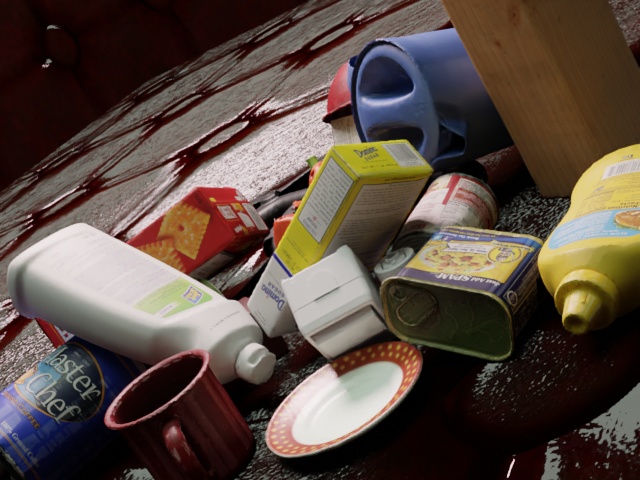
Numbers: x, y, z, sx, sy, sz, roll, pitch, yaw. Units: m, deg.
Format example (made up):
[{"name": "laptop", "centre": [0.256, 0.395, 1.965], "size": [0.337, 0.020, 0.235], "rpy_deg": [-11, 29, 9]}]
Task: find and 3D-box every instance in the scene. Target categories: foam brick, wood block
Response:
[{"name": "foam brick", "centre": [-0.077, 0.095, 0.955], "size": [0.078, 0.051, 0.053], "rpy_deg": [-35, 17, -14]}, {"name": "wood block", "centre": [0.199, -0.147, 0.902], "size": [0.090, 0.206, 0.090], "rpy_deg": [-40, 19, -26]}]

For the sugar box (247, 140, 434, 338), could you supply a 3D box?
[{"name": "sugar box", "centre": [0.014, 0.000, 0.875], "size": [0.093, 0.048, 0.176], "rpy_deg": [-8, -40, -44]}]

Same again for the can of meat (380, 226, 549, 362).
[{"name": "can of meat", "centre": [0.108, 0.034, 0.771], "size": [0.102, 0.057, 0.083], "rpy_deg": [9, 36, 33]}]

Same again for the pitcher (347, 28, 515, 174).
[{"name": "pitcher", "centre": [0.154, -0.150, 1.019], "size": [0.242, 0.149, 0.145], "rpy_deg": [-17, -9, -28]}]

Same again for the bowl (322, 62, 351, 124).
[{"name": "bowl", "centre": [0.073, -0.184, 1.236], "size": [0.162, 0.055, 0.162], "rpy_deg": [-16, -2, -1]}]

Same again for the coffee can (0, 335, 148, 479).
[{"name": "coffee can", "centre": [-0.226, 0.154, 0.956], "size": [0.140, 0.103, 0.103], "rpy_deg": [-39, 19, -24]}]

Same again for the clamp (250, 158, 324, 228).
[{"name": "clamp", "centre": [-0.050, -0.041, 1.311], "size": [0.171, 0.039, 0.120], "rpy_deg": [-32, 12, 7]}]

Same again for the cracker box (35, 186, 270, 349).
[{"name": "cracker box", "centre": [-0.167, 0.031, 1.097], "size": [0.214, 0.072, 0.164], "rpy_deg": [-36, -4, 10]}]

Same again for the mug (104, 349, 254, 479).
[{"name": "mug", "centre": [-0.100, 0.146, 0.801], "size": [0.093, 0.081, 0.117], "rpy_deg": [-33, 17, -5]}]

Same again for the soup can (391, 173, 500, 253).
[{"name": "soup can", "centre": [0.105, -0.003, 0.895], "size": [0.069, 0.068, 0.102], "rpy_deg": [-19, 21, 34]}]

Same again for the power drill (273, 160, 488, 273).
[{"name": "power drill", "centre": [0.052, -0.031, 1.014], "size": [0.185, 0.057, 0.187], "rpy_deg": [-2, 23, 25]}]

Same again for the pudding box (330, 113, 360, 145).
[{"name": "pudding box", "centre": [0.065, -0.102, 1.194], "size": [0.039, 0.090, 0.114], "rpy_deg": [-8, -2, -40]}]

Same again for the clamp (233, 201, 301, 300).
[{"name": "clamp", "centre": [-0.007, 0.001, 1.123], "size": [0.165, 0.036, 0.210], "rpy_deg": [-23, 21, 14]}]

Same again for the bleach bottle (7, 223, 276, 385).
[{"name": "bleach bottle", "centre": [-0.147, 0.065, 0.906], "size": [0.251, 0.068, 0.102], "rpy_deg": [23, 43, 32]}]

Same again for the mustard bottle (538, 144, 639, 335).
[{"name": "mustard bottle", "centre": [0.203, 0.002, 0.733], "size": [0.096, 0.058, 0.191], "rpy_deg": [-10, 26, 37]}]

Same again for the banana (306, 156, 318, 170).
[{"name": "banana", "centre": [0.053, -0.064, 1.153], "size": [0.037, 0.069, 0.198], "rpy_deg": [-26, 15, -41]}]
